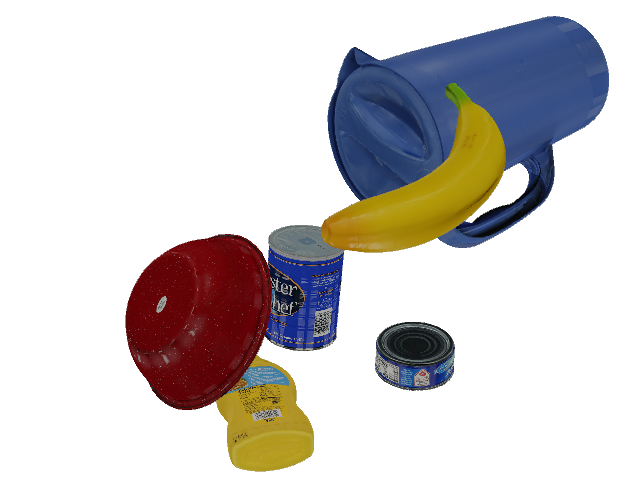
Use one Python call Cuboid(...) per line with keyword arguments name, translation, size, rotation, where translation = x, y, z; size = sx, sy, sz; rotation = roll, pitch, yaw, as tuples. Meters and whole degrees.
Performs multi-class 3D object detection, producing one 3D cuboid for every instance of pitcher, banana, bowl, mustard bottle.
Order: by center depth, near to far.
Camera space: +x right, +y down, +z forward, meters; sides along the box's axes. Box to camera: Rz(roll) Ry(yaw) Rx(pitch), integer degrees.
Cuboid(name="banana", translation=(0.073, -0.038, 0.686), size=(0.070, 0.037, 0.197), rotation=(23, 41, 18))
Cuboid(name="pitcher", translation=(0.140, -0.105, 0.913), size=(0.242, 0.149, 0.145), rotation=(-24, 35, -34))
Cuboid(name="bowl", translation=(-0.118, 0.061, 0.919), size=(0.162, 0.162, 0.055), rotation=(0, -20, 44))
Cuboid(name="mustard bottle", translation=(-0.074, 0.190, 1.260), size=(0.096, 0.058, 0.192), rotation=(-9, 29, -11))

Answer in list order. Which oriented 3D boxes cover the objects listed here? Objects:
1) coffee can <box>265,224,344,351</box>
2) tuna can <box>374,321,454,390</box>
Cuboid(name="coffee can", translation=(-0.023, 0.063, 1.437), size=(0.103, 0.140, 0.103), rotation=(4, 24, -2))
Cuboid(name="tuna can", translation=(0.102, 0.123, 1.148), size=(0.086, 0.034, 0.086), rotation=(-1, 28, 0))
